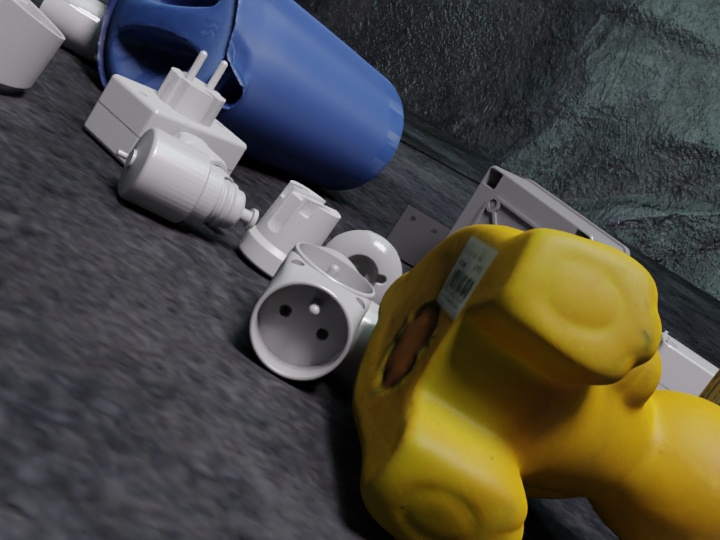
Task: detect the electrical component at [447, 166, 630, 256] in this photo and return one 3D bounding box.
[{"bbox_3d":[0.111,0.001,0.747,0.056,0.108,0.109,17,19,-46],"label":"electrical component"}]

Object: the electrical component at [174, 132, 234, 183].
[{"bbox_3d":[-0.088,-0.049,0.605,0.061,0.035,0.035,42,14,26],"label":"electrical component"}]

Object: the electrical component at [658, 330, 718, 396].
[{"bbox_3d":[0.254,0.095,0.858,0.096,0.061,0.062,35,12,9],"label":"electrical component"}]

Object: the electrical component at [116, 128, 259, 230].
[{"bbox_3d":[-0.089,-0.043,0.560,0.078,0.040,0.040,27,13,-27],"label":"electrical component"}]

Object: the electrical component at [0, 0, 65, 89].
[{"bbox_3d":[-0.214,-0.148,0.600,0.099,0.064,0.099,32,12,-7],"label":"electrical component"}]

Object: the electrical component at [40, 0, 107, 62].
[{"bbox_3d":[-0.203,-0.182,0.819,0.081,0.043,0.043,30,12,-18],"label":"electrical component"}]

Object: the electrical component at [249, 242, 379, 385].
[{"bbox_3d":[-0.007,0.027,0.484,0.079,0.044,0.077,33,12,-4],"label":"electrical component"}]

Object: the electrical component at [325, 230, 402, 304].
[{"bbox_3d":[0.000,0.000,0.618,0.048,0.048,0.062,33,4,-1],"label":"electrical component"}]

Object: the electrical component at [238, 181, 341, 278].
[{"bbox_3d":[-0.038,-0.020,0.588,0.040,0.046,0.040,36,10,-7],"label":"electrical component"}]

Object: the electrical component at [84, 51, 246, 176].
[{"bbox_3d":[-0.106,-0.095,0.644,0.047,0.075,0.083,41,14,31],"label":"electrical component"}]
